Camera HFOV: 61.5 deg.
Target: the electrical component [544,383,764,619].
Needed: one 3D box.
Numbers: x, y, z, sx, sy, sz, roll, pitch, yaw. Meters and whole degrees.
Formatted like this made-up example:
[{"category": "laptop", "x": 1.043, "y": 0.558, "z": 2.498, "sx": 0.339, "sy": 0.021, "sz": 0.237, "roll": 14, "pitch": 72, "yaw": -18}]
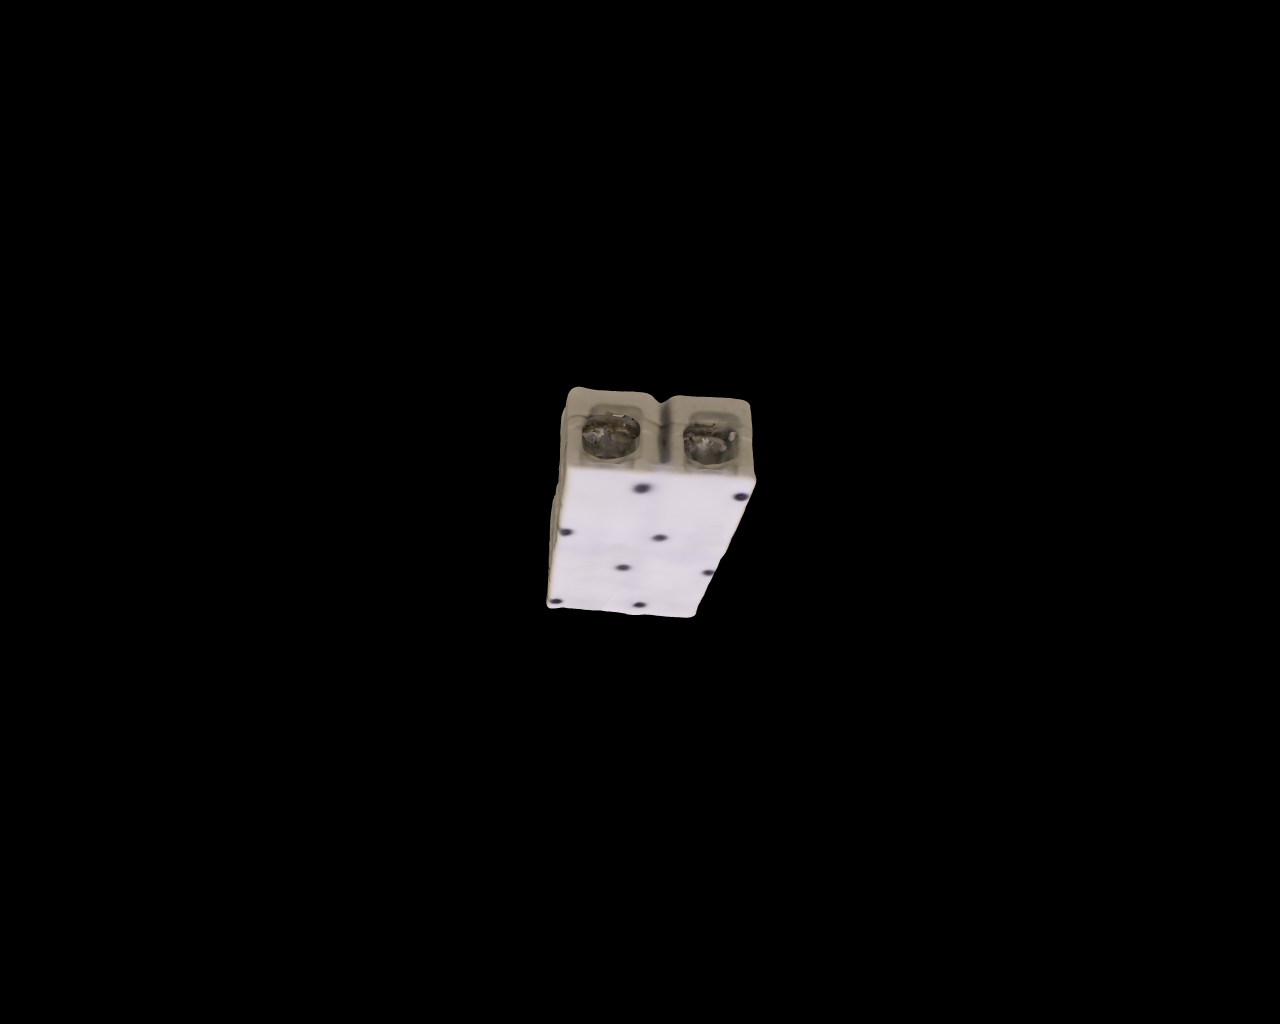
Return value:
[{"category": "electrical component", "x": 0.001, "y": -0.003, "z": 0.650, "sx": 0.105, "sy": 0.060, "sz": 0.186, "roll": 4, "pitch": -29, "yaw": -6}]
